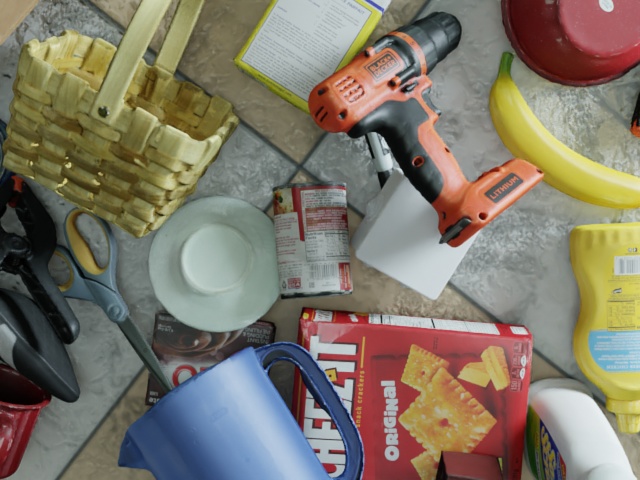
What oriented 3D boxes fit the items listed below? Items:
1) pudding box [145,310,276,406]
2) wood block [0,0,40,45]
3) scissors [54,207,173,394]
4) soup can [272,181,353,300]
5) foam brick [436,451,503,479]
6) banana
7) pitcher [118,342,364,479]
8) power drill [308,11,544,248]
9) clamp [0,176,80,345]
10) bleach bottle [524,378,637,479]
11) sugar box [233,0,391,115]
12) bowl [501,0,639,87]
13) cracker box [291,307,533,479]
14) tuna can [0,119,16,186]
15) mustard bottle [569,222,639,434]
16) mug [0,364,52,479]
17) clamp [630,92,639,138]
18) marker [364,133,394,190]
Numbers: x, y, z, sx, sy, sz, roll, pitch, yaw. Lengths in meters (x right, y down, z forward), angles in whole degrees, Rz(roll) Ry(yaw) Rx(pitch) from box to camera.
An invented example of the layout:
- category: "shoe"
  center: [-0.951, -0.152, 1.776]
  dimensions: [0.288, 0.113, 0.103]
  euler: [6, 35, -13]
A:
- category: "pudding box"
  center: [-0.102, 0.116, 1.001]
  dimensions: [0.113, 0.039, 0.090]
  euler: [7, 94, 1]
- category: "wood block"
  center: [-0.311, -0.215, 0.951]
  dimensions: [0.090, 0.090, 0.206]
  euler: [42, 95, -20]
- category: "scissors"
  center: [-0.208, 0.067, 0.993]
  dimensions: [0.096, 0.016, 0.202]
  euler: [-23, 79, 11]
- category: "soup can"
  center: [-0.006, 0.001, 0.969]
  dimensions: [0.068, 0.068, 0.102]
  euler: [-4, 86, 2]
- category: "foam brick"
  center: [0.125, 0.229, 0.923]
  dimensions: [0.051, 0.053, 0.078]
  euler: [10, 102, 1]
- category: "banana"
  center: [0.221, -0.084, 0.976]
  dimensions: [0.198, 0.037, 0.069]
  euler: [43, 94, -1]
- category: "pitcher"
  center: [-0.040, 0.215, 0.903]
  dimensions: [0.149, 0.144, 0.243]
  euler: [-40, 83, 37]
- category: "power drill"
  center: [0.105, -0.100, 0.930]
  dimensions: [0.184, 0.057, 0.188]
  euler: [-38, 83, -30]
- category: "clamp"
  center: [-0.267, 0.020, 0.962]
  dimensions: [0.120, 0.171, 0.039]
  euler: [23, 138, -27]
- category: "bleach bottle"
  center: [0.221, 0.188, 0.886]
  dimensions: [0.068, 0.251, 0.102]
  euler: [-3, 93, 2]
- category: "sugar box"
  center: [0.006, -0.209, 0.973]
  dimensions: [0.093, 0.048, 0.176]
  euler: [33, 91, -1]
- category: "bowl"
  center: [0.244, -0.211, 0.938]
  dimensions: [0.162, 0.055, 0.162]
  euler: [-2, 107, -5]
- category: "cracker box"
  center: [0.081, 0.155, 0.979]
  dimensions: [0.213, 0.072, 0.164]
  euler: [5, 95, 2]
- category: "tuna can"
  center: [-0.328, -0.079, 0.999]
  dimensions: [0.086, 0.033, 0.086]
  euler: [0, 94, 2]
- category: "mustard bottle"
  center: [0.280, 0.081, 0.974]
  dimensions: [0.096, 0.058, 0.191]
  euler: [-3, 93, 0]
- category: "mug"
  center: [-0.302, 0.172, 0.978]
  dimensions: [0.093, 0.117, 0.081]
  euler: [17, 101, -32]
- category: "clamp"
  center: [0.361, -0.174, 0.965]
  dimensions: [0.210, 0.036, 0.164]
  euler: [-35, 91, 5]
- category: "marker"
  center: [0.050, -0.095, 0.981]
  dimensions: [0.020, 0.020, 0.121]
  euler: [-18, 104, 3]
